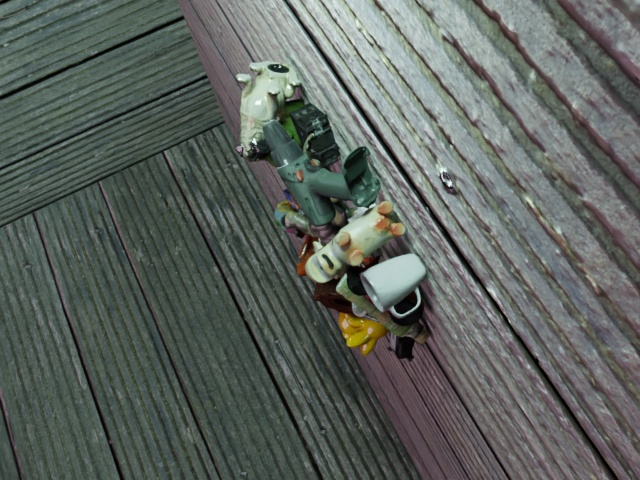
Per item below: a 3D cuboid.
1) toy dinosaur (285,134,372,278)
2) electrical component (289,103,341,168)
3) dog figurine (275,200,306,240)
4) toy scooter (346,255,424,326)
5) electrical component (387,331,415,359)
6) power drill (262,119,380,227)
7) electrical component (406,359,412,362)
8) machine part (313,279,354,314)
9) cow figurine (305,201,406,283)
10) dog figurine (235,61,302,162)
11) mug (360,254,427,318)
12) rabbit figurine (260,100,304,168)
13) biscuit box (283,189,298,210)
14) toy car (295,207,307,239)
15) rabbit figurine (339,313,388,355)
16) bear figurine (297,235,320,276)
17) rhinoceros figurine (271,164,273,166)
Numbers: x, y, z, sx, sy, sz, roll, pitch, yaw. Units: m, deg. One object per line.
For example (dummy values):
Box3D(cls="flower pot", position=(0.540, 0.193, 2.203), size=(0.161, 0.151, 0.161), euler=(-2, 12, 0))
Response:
Box3D(cls="toy dinosaur", position=(0.028, -0.036, 1.206), size=(0.199, 0.105, 0.470), euler=(11, 140, 43))
Box3D(cls="electrical component", position=(-0.015, -0.230, 1.176), size=(0.134, 0.058, 0.114), euler=(50, 164, 57))
Box3D(cls="dog figurine", position=(-0.037, -0.029, 1.638), size=(0.108, 0.192, 0.219), euler=(80, 178, -47))
Box3D(cls="toy scooter", position=(0.131, 0.089, 1.093), size=(0.184, 0.075, 0.135), euler=(31, -155, -15))
Box3D(cls="electrical component", position=(0.199, 0.221, 1.305), size=(0.075, 0.048, 0.119), euler=(-157, 70, -75))
Box3D(cls="power drill", position=(-0.001, -0.128, 1.005), size=(0.207, 0.086, 0.231), euler=(1, 124, 42))
Box3D(cls="electrical component", position=(0.229, 0.293, 1.489), size=(0.094, 0.021, 0.063), euler=(61, 172, 17))
Box3D(cls="machine part", position=(0.072, 0.151, 1.435), size=(0.179, 0.179, 0.056), euler=(78, -156, -65))
Box3D(cls="cow figurine", position=(0.055, 0.009, 1.002), size=(0.085, 0.195, 0.127), euler=(54, 174, -2))
Box3D(cls="dog figurine", position=(-0.119, -0.284, 1.200), size=(0.121, 0.172, 0.190), euler=(33, 136, 20))
Box3D(cls="mug", position=(0.144, 0.079, 0.974), size=(0.110, 0.107, 0.080), euler=(55, 171, 25))
Box3D(cls="rabbit figurine", position=(-0.102, -0.241, 1.301), size=(0.159, 0.170, 0.121), euler=(66, 173, -20))
Box3D(cls="biscuit box", position=(-0.052, -0.122, 1.521), size=(0.059, 0.063, 0.203), euler=(61, 173, -14))
Box3D(cls="toy car", position=(-0.022, -0.102, 1.332), size=(0.089, 0.053, 0.202), euler=(40, -120, -68))
Box3D(cls="rabbit figurine", position=(0.129, 0.236, 1.517), size=(0.121, 0.162, 0.173), euler=(37, 159, -33))
Box3D(cls="bear figurine", position=(-0.002, -0.005, 1.423), size=(0.132, 0.120, 0.195), euler=(128, 139, -77))
Box3D(cls="rhinoceros figurine", position=(-0.073, -0.222, 1.402), size=(0.073, 0.112, 0.190), euler=(39, -141, -79))
